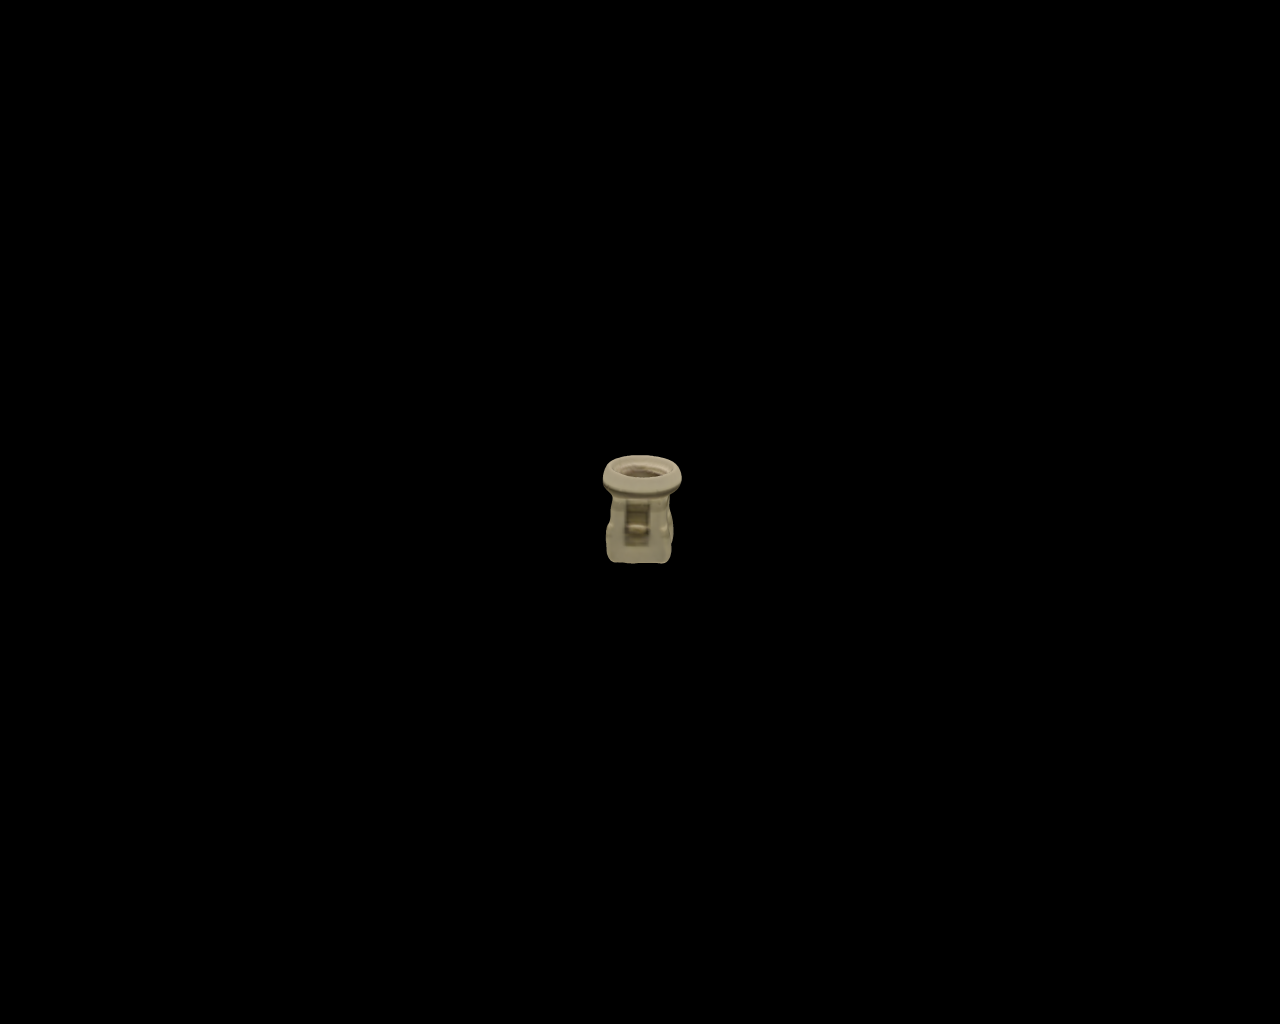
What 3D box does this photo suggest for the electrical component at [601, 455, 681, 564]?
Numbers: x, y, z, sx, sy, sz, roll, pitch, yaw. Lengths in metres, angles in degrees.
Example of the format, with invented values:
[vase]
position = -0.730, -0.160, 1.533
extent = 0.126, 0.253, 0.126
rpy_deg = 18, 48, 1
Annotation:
[electrical component]
position = 0.001, -0.003, 0.650
extent = 0.048, 0.055, 0.066
rpy_deg = 1, 20, 3
